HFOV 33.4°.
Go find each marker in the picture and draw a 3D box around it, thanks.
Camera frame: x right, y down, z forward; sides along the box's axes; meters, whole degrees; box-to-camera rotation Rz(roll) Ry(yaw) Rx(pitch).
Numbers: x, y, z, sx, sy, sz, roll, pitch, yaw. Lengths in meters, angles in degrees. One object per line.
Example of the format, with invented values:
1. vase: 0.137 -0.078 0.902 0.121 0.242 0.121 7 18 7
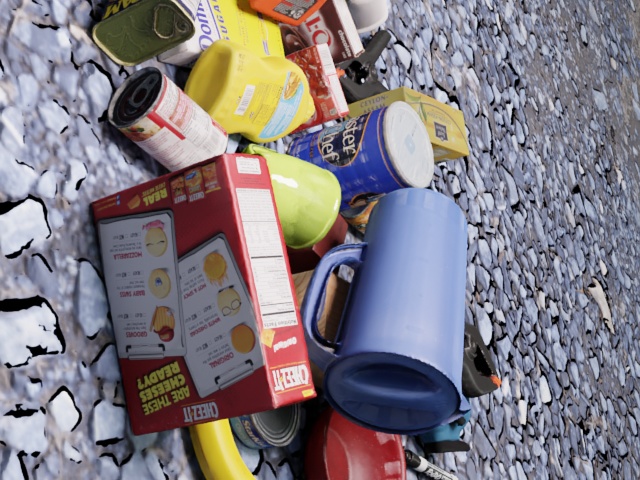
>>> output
1. marker: 0.135 0.286 1.326 0.121 0.020 0.020 37 47 -44

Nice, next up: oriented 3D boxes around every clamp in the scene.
1. clamp: 0.164 0.118 1.273 0.209 0.036 0.164 43 40 -48
2. clamp: 0.058 -0.229 1.415 0.171 0.039 0.120 2 74 -57

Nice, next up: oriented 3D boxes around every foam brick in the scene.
1. foam brick: -0.008 0.001 1.200 0.053 0.051 0.078 49 40 -36

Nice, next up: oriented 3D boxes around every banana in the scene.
1. banana: -0.091 0.178 0.999 0.069 0.037 0.198 -22 92 -46

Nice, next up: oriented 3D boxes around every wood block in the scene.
1. wood block: 0.028 0.112 1.171 0.205 0.090 0.091 31 52 -48

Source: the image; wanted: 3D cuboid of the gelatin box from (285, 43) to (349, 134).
1. gelatin box: -0.014 -0.176 1.247 0.030 0.073 0.089 -26 99 -58

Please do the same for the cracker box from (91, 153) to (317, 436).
1. cracker box: -0.103 0.049 0.924 0.071 0.164 0.214 -3 79 -55

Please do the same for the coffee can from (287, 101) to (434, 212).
1. coffee can: 0.047 -0.092 1.240 0.102 0.141 0.103 29 53 -48

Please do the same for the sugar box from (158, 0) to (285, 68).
1. sugar box: -0.108 -0.228 1.151 0.175 0.048 0.093 1 75 -58

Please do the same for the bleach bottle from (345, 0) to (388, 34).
1. bleach bottle: 0.049 -0.317 1.304 0.251 0.068 0.102 -95 163 -85

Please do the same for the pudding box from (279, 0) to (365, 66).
1. pudding box: -0.009 -0.259 1.276 0.113 0.090 0.039 65 32 -15

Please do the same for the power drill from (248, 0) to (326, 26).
1. power drill: -0.078 -0.336 1.186 0.184 0.057 0.188 6 53 -54

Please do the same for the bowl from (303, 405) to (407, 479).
1. bowl: 0.029 0.241 1.147 0.161 0.055 0.162 30 53 -49

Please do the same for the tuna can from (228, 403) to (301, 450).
1. tuna can: -0.057 0.165 1.066 0.086 0.034 0.086 30 53 -49

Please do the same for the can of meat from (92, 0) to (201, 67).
1. can of meat: -0.159 -0.225 1.018 0.057 0.102 0.084 45 40 -36

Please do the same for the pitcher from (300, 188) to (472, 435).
1. pitcher: 0.077 0.060 1.078 0.242 0.145 0.149 -77 150 -42

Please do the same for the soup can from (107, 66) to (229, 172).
1. soup can: -0.143 -0.109 1.021 0.102 0.069 0.068 41 45 -42

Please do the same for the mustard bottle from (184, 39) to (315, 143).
1. mustard bottle: -0.063 -0.153 1.151 0.191 0.058 0.096 3 115 -58
